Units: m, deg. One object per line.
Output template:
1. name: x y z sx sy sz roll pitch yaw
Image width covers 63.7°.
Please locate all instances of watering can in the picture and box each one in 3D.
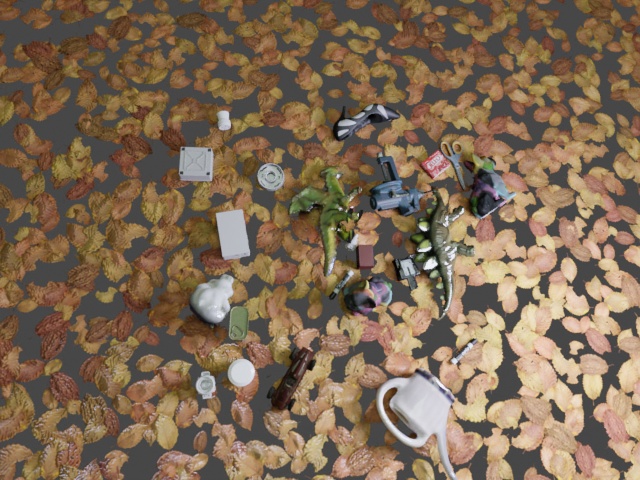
1. watering can: 0.337 0.551 1.598 0.349 0.102 0.227 42 72 7

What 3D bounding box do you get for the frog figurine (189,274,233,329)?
1. frog figurine: -0.329 0.182 1.625 0.139 0.121 0.160 39 84 25

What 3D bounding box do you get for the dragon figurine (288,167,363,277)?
1. dragon figurine: 0.005 -0.089 1.767 0.244 0.120 0.417 17 65 21
